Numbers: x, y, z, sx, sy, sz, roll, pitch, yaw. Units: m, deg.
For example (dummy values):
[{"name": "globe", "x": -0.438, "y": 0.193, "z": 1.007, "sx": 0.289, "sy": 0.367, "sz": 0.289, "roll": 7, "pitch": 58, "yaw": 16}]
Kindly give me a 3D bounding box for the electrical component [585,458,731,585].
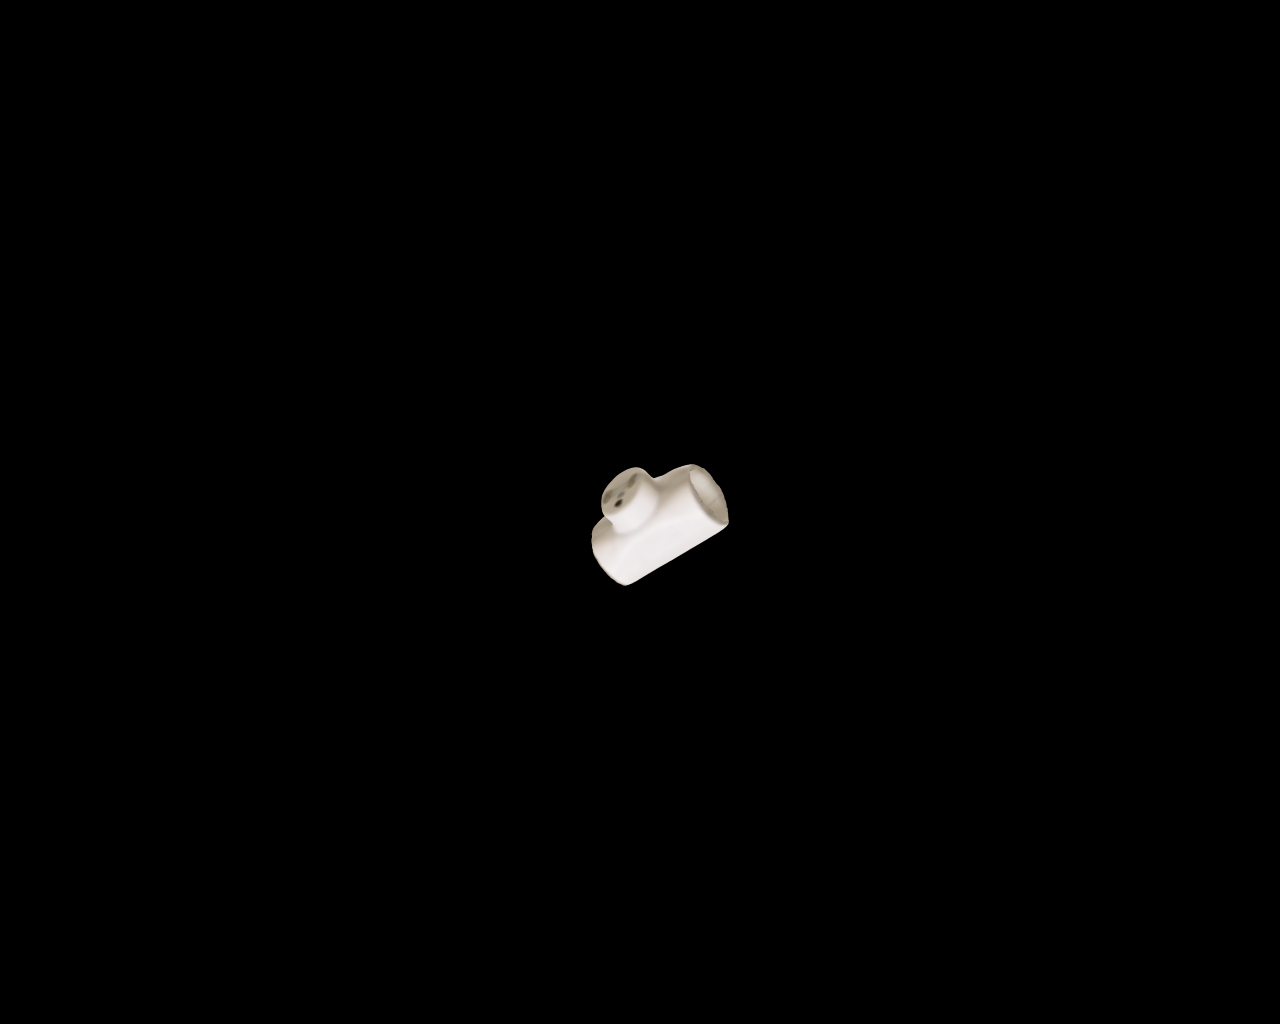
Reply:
[{"name": "electrical component", "x": 0.001, "y": -0.003, "z": 0.650, "sx": 0.077, "sy": 0.044, "sz": 0.079, "roll": -33, "pitch": -58, "yaw": 24}]
